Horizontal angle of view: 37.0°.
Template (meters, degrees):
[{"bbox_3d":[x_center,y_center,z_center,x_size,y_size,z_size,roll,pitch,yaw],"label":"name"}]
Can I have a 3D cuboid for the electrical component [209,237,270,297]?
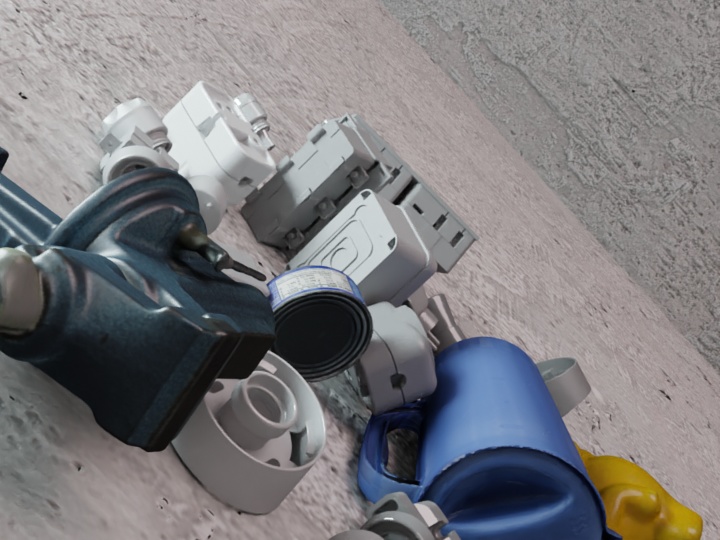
[{"bbox_3d":[-0.100,0.021,0.716,0.083,0.047,0.075,26,28,-53],"label":"electrical component"}]

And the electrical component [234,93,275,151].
[{"bbox_3d":[-0.108,-0.147,1.089,0.061,0.035,0.035,54,17,9],"label":"electrical component"}]

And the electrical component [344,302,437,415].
[{"bbox_3d":[0.020,0.065,0.837,0.095,0.059,0.053,-134,-153,-64],"label":"electrical component"}]

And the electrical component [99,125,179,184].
[{"bbox_3d":[-0.159,-0.070,0.772,0.066,0.048,0.055,42,10,-21],"label":"electrical component"}]

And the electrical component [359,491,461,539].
[{"bbox_3d":[0.029,0.179,0.674,0.078,0.058,0.057,55,15,19],"label":"electrical component"}]

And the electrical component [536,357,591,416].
[{"bbox_3d":[0.190,0.127,1.132,0.064,0.099,0.099,56,17,1],"label":"electrical component"}]

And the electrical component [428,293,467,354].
[{"bbox_3d":[0.084,0.063,1.100,0.065,0.044,0.044,59,19,15],"label":"electrical component"}]

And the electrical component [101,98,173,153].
[{"bbox_3d":[-0.164,-0.096,0.818,0.062,0.043,0.043,52,17,7],"label":"electrical component"}]

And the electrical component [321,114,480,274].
[{"bbox_3d":[0.024,-0.075,1.141,0.186,0.060,0.105,43,-11,-18],"label":"electrical component"}]

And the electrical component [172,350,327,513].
[{"bbox_3d":[-0.070,0.094,0.642,0.099,0.064,0.099,31,33,-23],"label":"electrical component"}]

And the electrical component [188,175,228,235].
[{"bbox_3d":[-0.123,-0.055,0.836,0.040,0.040,0.078,44,17,-15],"label":"electrical component"}]

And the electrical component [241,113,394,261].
[{"bbox_3d":[-0.041,-0.072,0.939,0.063,0.121,0.078,16,36,-56],"label":"electrical component"}]

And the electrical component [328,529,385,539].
[{"bbox_3d":[0.012,0.199,0.610,0.079,0.043,0.077,42,18,-23],"label":"electrical component"}]

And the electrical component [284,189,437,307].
[{"bbox_3d":[0.000,0.000,0.899,0.057,0.113,0.078,28,26,-43],"label":"electrical component"}]

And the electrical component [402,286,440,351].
[{"bbox_3d":[0.048,0.046,1.038,0.079,0.044,0.077,48,17,-2],"label":"electrical component"}]

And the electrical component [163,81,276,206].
[{"bbox_3d":[-0.123,-0.104,0.910,0.054,0.059,0.095,20,33,-58],"label":"electrical component"}]
